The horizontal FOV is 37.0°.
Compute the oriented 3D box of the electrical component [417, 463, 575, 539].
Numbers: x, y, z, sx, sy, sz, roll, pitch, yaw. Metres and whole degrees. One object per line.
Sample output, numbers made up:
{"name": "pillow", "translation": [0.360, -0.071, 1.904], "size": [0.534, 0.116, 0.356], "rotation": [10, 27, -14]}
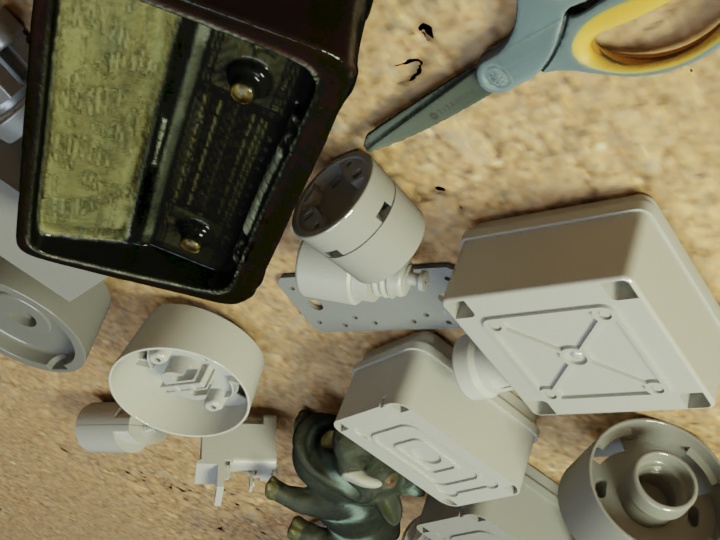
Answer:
{"name": "electrical component", "translation": [0.109, 0.182, 0.779], "size": [0.113, 0.057, 0.078], "rotation": [36, 145, -19]}

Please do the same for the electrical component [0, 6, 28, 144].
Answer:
{"name": "electrical component", "translation": [-0.192, -0.102, 0.577], "size": [0.066, 0.048, 0.055], "rotation": [-16, 122, 44]}

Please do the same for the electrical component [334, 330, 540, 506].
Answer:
{"name": "electrical component", "translation": [0.051, 0.097, 0.695], "size": [0.113, 0.057, 0.078], "rotation": [38, 144, -20]}

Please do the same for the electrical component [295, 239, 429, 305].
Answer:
{"name": "electrical component", "translation": [0.000, 0.000, 0.606], "size": [0.078, 0.040, 0.040], "rotation": [9, 144, 20]}

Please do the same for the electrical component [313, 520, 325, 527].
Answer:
{"name": "electrical component", "translation": [0.018, 0.316, 0.979], "size": [0.186, 0.105, 0.060], "rotation": [33, 146, -14]}

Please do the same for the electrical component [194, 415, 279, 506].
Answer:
{"name": "electrical component", "translation": [-0.095, 0.137, 0.832], "size": [0.064, 0.081, 0.042], "rotation": [3, 148, -11]}

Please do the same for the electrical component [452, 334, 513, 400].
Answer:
{"name": "electrical component", "translation": [0.084, 0.054, 0.632], "size": [0.046, 0.040, 0.040], "rotation": [-15, 131, 36]}

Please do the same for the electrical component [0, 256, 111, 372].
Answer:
{"name": "electrical component", "translation": [-0.226, 0.016, 0.747], "size": [0.108, 0.060, 0.108], "rotation": [16, 146, 11]}

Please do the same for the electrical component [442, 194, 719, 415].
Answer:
{"name": "electrical component", "translation": [0.117, 0.022, 0.551], "size": [0.109, 0.056, 0.108], "rotation": [-9, 135, 39]}

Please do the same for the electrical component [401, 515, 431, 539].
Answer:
{"name": "electrical component", "translation": [0.075, 0.221, 0.836], "size": [0.080, 0.080, 0.051], "rotation": [31, 141, -11]}

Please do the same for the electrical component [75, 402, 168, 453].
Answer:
{"name": "electrical component", "translation": [-0.199, 0.133, 0.911], "size": [0.081, 0.043, 0.043], "rotation": [-7, 136, 38]}

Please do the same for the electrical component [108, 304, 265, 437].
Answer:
{"name": "electrical component", "translation": [-0.119, 0.072, 0.757], "size": [0.099, 0.064, 0.099], "rotation": [16, 146, 11]}

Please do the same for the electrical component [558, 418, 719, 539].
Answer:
{"name": "electrical component", "translation": [0.173, 0.140, 0.651], "size": [0.099, 0.099, 0.064], "rotation": [21, 140, 4]}

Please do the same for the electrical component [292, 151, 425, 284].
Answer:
{"name": "electrical component", "translation": [0.001, -0.026, 0.558], "size": [0.055, 0.055, 0.047], "rotation": [-15, 135, 43]}
